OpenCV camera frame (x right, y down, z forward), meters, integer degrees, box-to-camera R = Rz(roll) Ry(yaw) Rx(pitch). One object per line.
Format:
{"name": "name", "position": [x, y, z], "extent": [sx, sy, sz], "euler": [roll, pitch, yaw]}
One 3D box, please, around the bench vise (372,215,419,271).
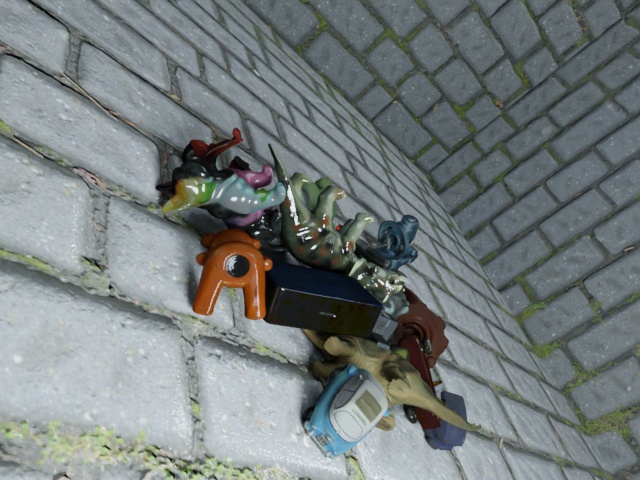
{"name": "bench vise", "position": [0.198, 0.028, 1.612], "extent": [0.240, 0.223, 0.129], "euler": [-14, 58, -35]}

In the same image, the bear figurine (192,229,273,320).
{"name": "bear figurine", "position": [-0.151, 0.049, 0.901], "extent": [0.120, 0.131, 0.196], "euler": [7, 2, -15]}

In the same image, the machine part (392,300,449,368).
{"name": "machine part", "position": [0.217, 0.227, 1.276], "extent": [0.179, 0.056, 0.179], "euler": [6, 61, -10]}

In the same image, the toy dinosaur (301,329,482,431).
{"name": "toy dinosaur", "position": [0.131, 0.263, 1.047], "extent": [0.471, 0.105, 0.198], "euler": [38, 18, -1]}

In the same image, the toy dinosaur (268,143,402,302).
{"name": "toy dinosaur", "position": [-0.003, -0.006, 1.108], "extent": [0.404, 0.192, 0.131], "euler": [35, -19, -28]}

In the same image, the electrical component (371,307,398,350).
{"name": "electrical component", "position": [0.111, 0.166, 1.068], "extent": [0.075, 0.047, 0.119], "euler": [25, 10, -19]}

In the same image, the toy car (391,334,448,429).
{"name": "toy car", "position": [0.219, 0.307, 1.175], "extent": [0.053, 0.089, 0.202], "euler": [19, 54, -71]}

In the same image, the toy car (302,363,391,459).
{"name": "toy car", "position": [0.053, 0.270, 0.872], "extent": [0.109, 0.103, 0.162], "euler": [52, 48, 0]}

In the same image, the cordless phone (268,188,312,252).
{"name": "cordless phone", "position": [-0.107, -0.049, 1.153], "extent": [0.184, 0.089, 0.146], "euler": [7, 73, -43]}

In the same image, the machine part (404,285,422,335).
{"name": "machine part", "position": [0.237, 0.219, 1.435], "extent": [0.201, 0.087, 0.201], "euler": [45, 20, -21]}

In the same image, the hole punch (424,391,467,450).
{"name": "hole punch", "position": [0.286, 0.406, 1.214], "extent": [0.142, 0.092, 0.116], "euler": [32, 30, -49]}

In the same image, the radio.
{"name": "radio", "position": [-0.011, 0.106, 0.990], "extent": [0.229, 0.073, 0.131], "euler": [15, 16, -31]}

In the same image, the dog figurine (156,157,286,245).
{"name": "dog figurine", "position": [-0.185, -0.066, 0.990], "extent": [0.219, 0.191, 0.109], "euler": [-6, 43, -20]}

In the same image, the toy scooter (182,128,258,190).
{"name": "toy scooter", "position": [-0.187, -0.149, 1.100], "extent": [0.184, 0.135, 0.075], "euler": [52, 18, -2]}

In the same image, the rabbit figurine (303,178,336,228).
{"name": "rabbit figurine", "position": [-0.027, -0.085, 1.356], "extent": [0.170, 0.121, 0.159], "euler": [46, 31, -72]}

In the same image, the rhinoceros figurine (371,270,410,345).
{"name": "rhinoceros figurine", "position": [0.151, 0.152, 1.231], "extent": [0.112, 0.073, 0.190], "euler": [18, 59, 5]}
